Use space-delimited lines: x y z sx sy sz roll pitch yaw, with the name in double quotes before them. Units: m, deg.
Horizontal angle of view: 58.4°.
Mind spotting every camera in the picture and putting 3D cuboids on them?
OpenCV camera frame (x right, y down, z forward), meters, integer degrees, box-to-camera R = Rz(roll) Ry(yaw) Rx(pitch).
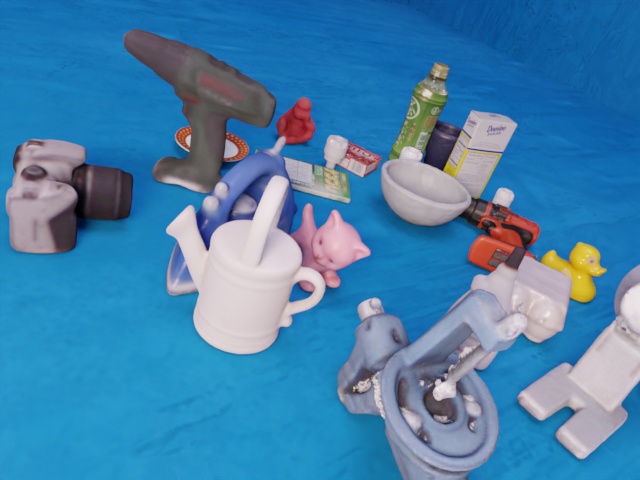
"camera" -0.303 -0.062 0.708 0.137 0.101 0.143 4 34 -23

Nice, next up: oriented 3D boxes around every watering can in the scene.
"watering can" -0.078 0.019 0.615 0.173 0.194 0.100 8 32 -17

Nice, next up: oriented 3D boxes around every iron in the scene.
"iron" -0.110 -0.043 0.746 0.118 0.141 0.259 25 31 9

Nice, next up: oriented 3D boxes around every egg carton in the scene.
"egg carton" 0.315 0.083 0.854 0.107 0.069 0.151 28 32 14

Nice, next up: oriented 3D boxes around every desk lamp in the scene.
"desk lamp" 0.368 0.125 0.676 0.204 0.213 0.117 -13 43 -42

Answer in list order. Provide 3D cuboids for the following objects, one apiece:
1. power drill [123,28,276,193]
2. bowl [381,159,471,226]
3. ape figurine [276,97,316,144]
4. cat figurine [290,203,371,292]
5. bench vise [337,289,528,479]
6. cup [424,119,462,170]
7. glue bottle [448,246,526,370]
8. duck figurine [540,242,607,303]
"power drill" -0.189 -0.184 0.861 0.230 0.208 0.075 13 31 -10
"bowl" 0.177 -0.074 1.020 0.167 0.075 0.167 14 31 -8
"ape figurine" -0.043 -0.241 1.146 0.078 0.092 0.076 18 31 -2
"cat figurine" 0.007 0.003 0.762 0.067 0.118 0.127 -5 38 -34
"bench vise" 0.091 0.115 0.532 0.122 0.220 0.206 -15 45 -43
"cup" 0.259 -0.207 1.257 0.092 0.095 0.117 2 35 -27
"glue bottle" 0.205 0.078 0.699 0.078 0.173 0.037 25 31 10
"duck figurine" 0.430 0.043 0.965 0.078 0.086 0.104 -14 44 -43
